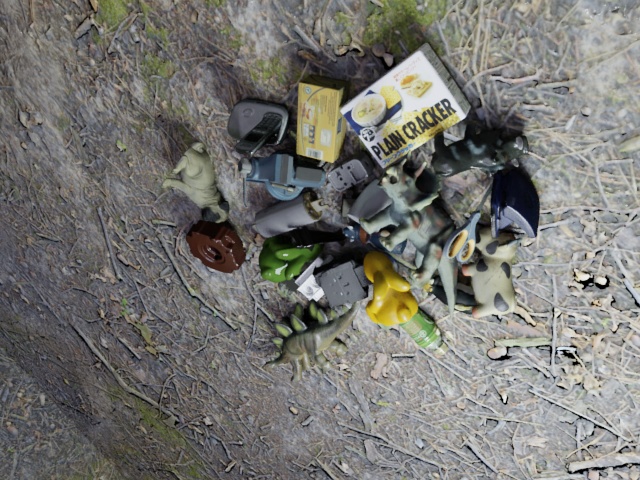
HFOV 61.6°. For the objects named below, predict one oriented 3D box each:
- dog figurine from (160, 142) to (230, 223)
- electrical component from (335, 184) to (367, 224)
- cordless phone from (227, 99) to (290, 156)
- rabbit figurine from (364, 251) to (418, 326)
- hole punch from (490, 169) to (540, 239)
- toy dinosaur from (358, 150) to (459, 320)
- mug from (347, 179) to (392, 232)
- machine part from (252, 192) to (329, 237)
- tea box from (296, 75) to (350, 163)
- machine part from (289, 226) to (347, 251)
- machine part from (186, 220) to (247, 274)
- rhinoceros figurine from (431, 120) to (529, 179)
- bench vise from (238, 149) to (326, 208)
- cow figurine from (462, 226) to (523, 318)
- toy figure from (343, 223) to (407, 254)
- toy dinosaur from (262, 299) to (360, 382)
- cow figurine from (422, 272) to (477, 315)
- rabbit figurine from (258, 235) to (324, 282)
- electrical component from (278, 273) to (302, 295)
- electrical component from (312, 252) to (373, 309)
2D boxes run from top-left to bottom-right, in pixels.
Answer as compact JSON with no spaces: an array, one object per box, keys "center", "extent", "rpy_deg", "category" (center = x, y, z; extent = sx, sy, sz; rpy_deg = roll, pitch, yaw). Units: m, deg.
[{"center":[-0.296,-0.149,1.417],"extent":[0.190,0.121,0.172],"rpy_deg":[35,134,-15],"category":"dog figurine"},{"center":[0.075,-0.090,1.285],"extent":[0.078,0.045,0.102],"rpy_deg":[-5,124,-2],"category":"electrical component"},{"center":[-0.163,-0.242,1.219],"extent":[0.147,0.184,0.088],"rpy_deg":[15,130,18],"category":"cordless phone"},{"center":[0.148,0.109,1.249],"extent":[0.122,0.162,0.173],"rpy_deg":[-21,91,3],"category":"rabbit figurine"},{"center":[0.389,-0.072,1.075],"extent":[0.092,0.142,0.115],"rpy_deg":[4,142,28],"category":"hole punch"},{"center":[0.229,-0.017,1.159],"extent":[0.192,0.131,0.404],"rpy_deg":[-43,116,1],"category":"toy dinosaur"},{"center":[0.129,-0.078,1.231],"extent":[0.081,0.109,0.107],"rpy_deg":[31,91,34],"category":"mug"},{"center":[-0.081,-0.063,1.360],"extent":[0.243,0.079,0.079],"rpy_deg":[-17,111,35],"category":"machine part"},{"center":[0.005,-0.268,1.189],"extent":[0.098,0.068,0.169],"rpy_deg":[18,125,17],"category":"tea box"},{"center":[-0.003,-0.004,1.331],"extent":[0.139,0.084,0.039],"rpy_deg":[0,123,-23],"category":"machine part"},{"center":[-0.294,0.022,1.512],"extent":[0.180,0.056,0.179],"rpy_deg":[19,144,14],"category":"machine part"},{"center":[0.310,-0.173,1.052],"extent":[0.190,0.112,0.073],"rpy_deg":[-13,143,-3],"category":"rhinoceros figurine"},{"center":[-0.117,-0.153,1.263],"extent":[0.241,0.223,0.128],"rpy_deg":[7,104,55],"category":"bench vise"},{"center":[0.381,0.065,1.166],"extent":[0.127,0.085,0.195],"rpy_deg":[-13,84,32],"category":"cow figurine"},{"center":[0.132,-0.008,1.298],"extent":[0.155,0.058,0.064],"rpy_deg":[20,121,21],"category":"toy figure"},{"center":[-0.022,0.277,1.532],"extent":[0.471,0.105,0.198],"rpy_deg":[-33,98,34],"category":"toy dinosaur"},{"center":[0.298,0.120,1.264],"extent":[0.167,0.098,0.068],"rpy_deg":[19,128,11],"category":"cow figurine"},{"center":[-0.074,0.033,1.387],"extent":[0.170,0.159,0.121],"rpy_deg":[-27,96,21],"category":"rabbit figurine"},{"center":[-0.080,0.114,1.508],"extent":[0.063,0.021,0.094],"rpy_deg":[38,130,2],"category":"electrical component"},{"center":[0.064,0.098,1.333],"extent":[0.134,0.058,0.114],"rpy_deg":[-23,111,16],"category":"electrical component"}]
